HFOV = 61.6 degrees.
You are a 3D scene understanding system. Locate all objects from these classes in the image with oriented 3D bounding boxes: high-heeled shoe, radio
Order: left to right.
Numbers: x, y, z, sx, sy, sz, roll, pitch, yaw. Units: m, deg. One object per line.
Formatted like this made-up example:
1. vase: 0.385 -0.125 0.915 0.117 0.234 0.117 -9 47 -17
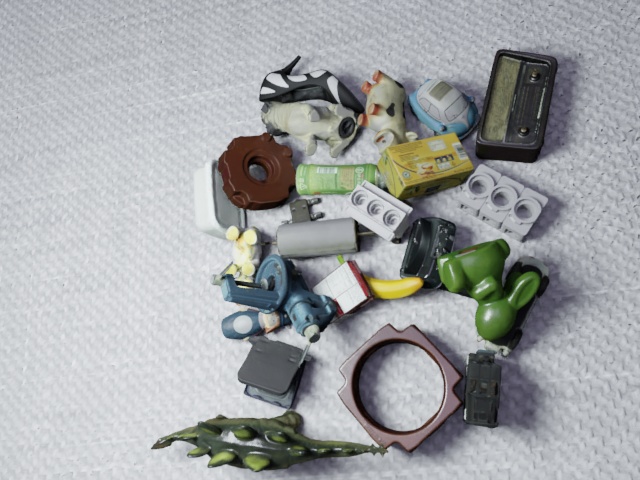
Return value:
1. high-heeled shoe: -0.027 -0.324 1.242 0.249 0.086 0.145 41 95 20
2. radio: 0.413 -0.279 1.129 0.131 0.073 0.229 12 77 16

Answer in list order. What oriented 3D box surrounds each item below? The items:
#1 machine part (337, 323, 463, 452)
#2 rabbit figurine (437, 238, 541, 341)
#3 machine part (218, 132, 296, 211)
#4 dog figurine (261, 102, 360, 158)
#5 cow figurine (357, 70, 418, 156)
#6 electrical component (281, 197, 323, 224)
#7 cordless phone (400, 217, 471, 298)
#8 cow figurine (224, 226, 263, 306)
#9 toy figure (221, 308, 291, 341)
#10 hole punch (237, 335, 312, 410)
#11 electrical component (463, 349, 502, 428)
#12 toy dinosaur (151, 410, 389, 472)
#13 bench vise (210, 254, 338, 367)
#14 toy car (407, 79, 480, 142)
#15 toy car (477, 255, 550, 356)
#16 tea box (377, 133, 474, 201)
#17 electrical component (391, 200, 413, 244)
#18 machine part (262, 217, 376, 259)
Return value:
1. machine part: 0.151 0.275 1.016 0.201 0.087 0.201 -43 71 -2
2. rabbit figurine: 0.308 0.092 0.976 0.159 0.121 0.170 -20 92 -3
3. machine part: -0.134 -0.149 1.175 0.179 0.056 0.179 7 71 -22
4. dog figurine: -0.024 -0.273 1.224 0.191 0.172 0.121 36 119 45
5. cow figurine: 0.152 -0.261 1.168 0.127 0.085 0.195 16 60 -21
6. electrical component: -0.043 -0.060 1.191 0.094 0.021 0.063 -16 71 4
7. cordless phone: 0.263 0.038 1.076 0.184 0.088 0.146 17 78 5
8. cow figurine: -0.159 0.053 1.155 0.068 0.098 0.167 4 94 11
9. toy figure: -0.127 0.171 1.125 0.155 0.058 0.064 -13 110 7
10. hole punch: -0.093 0.268 1.082 0.142 0.092 0.116 12 48 18
11. electrical component: 0.293 0.266 0.972 0.058 0.114 0.134 5 77 11
12. toy dinosaur: -0.103 0.373 0.984 0.472 0.198 0.105 -6 76 12
13. bench vise: -0.094 0.111 1.037 0.129 0.240 0.224 -51 41 33
14. toy car: 0.265 -0.293 1.152 0.109 0.103 0.162 -42 72 -3
15. toy car: 0.372 0.125 1.029 0.074 0.056 0.201 29 83 12
16. tea box: 0.216 -0.150 1.105 0.170 0.068 0.098 -14 69 -18
17. electrical component: 0.153 -0.044 1.131 0.078 0.045 0.102 8 76 13
18. machine part: -0.002 -0.003 1.137 0.243 0.079 0.079 -7 73 11
